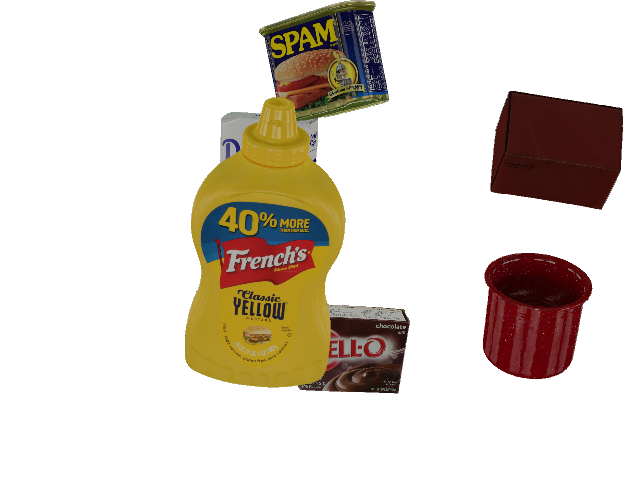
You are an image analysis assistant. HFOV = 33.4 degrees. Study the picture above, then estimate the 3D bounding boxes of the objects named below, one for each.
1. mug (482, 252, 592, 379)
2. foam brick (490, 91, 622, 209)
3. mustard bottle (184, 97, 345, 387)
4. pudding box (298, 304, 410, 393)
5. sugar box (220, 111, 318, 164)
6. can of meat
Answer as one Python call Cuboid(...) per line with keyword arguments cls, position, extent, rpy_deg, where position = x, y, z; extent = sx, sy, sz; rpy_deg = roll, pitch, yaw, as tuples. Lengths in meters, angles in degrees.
Cuboid(cls="mug", position=(0.188, 0.063, 0.960), extent=(0.093, 0.081, 0.117), rpy_deg=(-1, 30, -4))
Cuboid(cls="foam brick", position=(0.158, -0.060, 0.715), extent=(0.078, 0.051, 0.053), rpy_deg=(10, -28, 2))
Cuboid(cls="mustard bottle", position=(-0.034, 0.001, 0.676), extent=(0.096, 0.192, 0.058), rpy_deg=(7, 29, 0))
Cuboid(cls="pudding box", position=(0.034, 0.117, 1.152), extent=(0.113, 0.090, 0.039), rpy_deg=(2, 25, -10))
Cuboid(cls="sugar box", position=(-0.054, -0.037, 1.067), extent=(0.093, 0.176, 0.048), rpy_deg=(5, 16, 11))
Cuboid(cls="can of meat", position=(0.004, -0.150, 0.909), extent=(0.102, 0.084, 0.057), rpy_deg=(-9, 3, 35))
